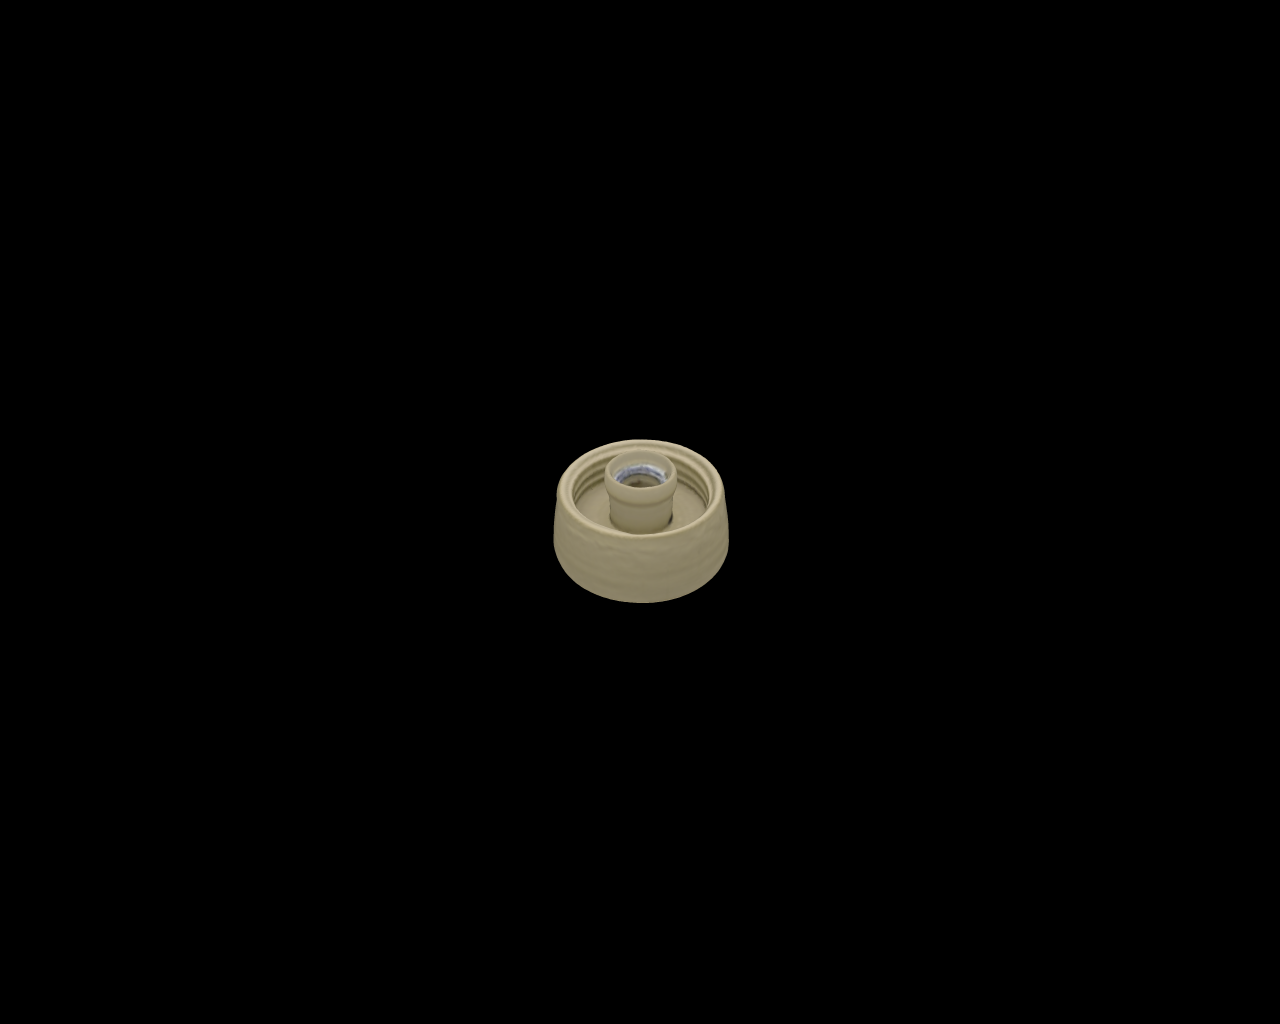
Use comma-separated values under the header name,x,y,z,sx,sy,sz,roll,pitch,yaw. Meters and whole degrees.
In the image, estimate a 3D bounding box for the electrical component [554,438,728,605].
name,x,y,z,sx,sy,sz,roll,pitch,yaw
electrical component,0.001,-0.003,0.650,0.108,0.060,0.108,0,39,0
